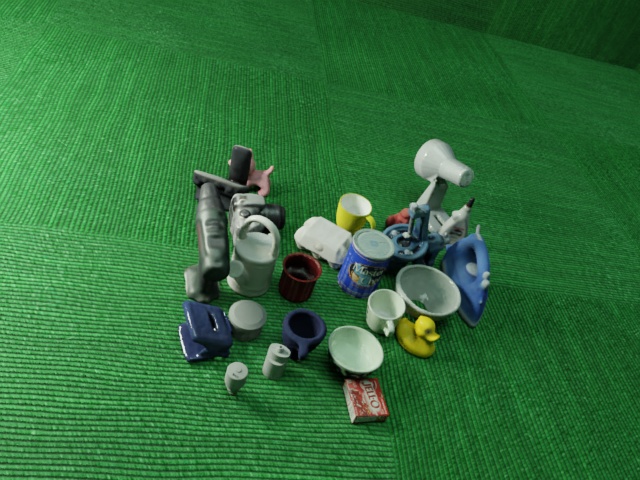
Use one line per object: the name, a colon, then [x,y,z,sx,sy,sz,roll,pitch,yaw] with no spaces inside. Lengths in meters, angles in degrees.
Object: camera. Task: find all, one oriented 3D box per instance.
camera: [-0.153,-0.055,1.432,0.137,0.101,0.143,2,43,-20]

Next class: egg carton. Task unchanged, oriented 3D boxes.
egg carton: [0.013,0.005,1.456,0.150,0.069,0.107,29,41,11]

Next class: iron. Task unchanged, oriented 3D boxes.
iron: [0.397,0.085,1.466,0.119,0.141,0.258,12,41,-9]

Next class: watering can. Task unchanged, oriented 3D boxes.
watering can: [-0.143,0.033,1.265,0.101,0.194,0.173,15,40,-6]

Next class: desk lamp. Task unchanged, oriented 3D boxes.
desk lamp: [0.353,-0.158,1.665,0.118,0.213,0.202,-9,48,-30]

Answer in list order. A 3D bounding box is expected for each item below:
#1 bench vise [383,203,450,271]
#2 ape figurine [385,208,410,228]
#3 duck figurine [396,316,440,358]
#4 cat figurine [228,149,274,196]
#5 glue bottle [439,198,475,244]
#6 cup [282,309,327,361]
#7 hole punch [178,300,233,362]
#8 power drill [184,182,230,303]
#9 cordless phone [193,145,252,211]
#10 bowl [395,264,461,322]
bench vise: [0.245,-0.019,1.460,0.208,0.220,0.121,-22,55,-38]
ape figurine: [0.227,-0.051,1.587,0.076,0.092,0.077,-20,54,-37]
duck figurine: [0.227,0.207,1.303,0.104,0.086,0.078,40,44,22]
cat figurine: [-0.187,-0.190,1.556,0.128,0.118,0.067,10,41,-11]
glue bottle: [0.387,-0.050,1.588,0.078,0.173,0.037,10,41,-11]
cup: [-0.040,0.214,1.180,0.092,0.095,0.117,11,41,-10]
hole punch: [-0.227,0.176,1.150,0.101,0.091,0.108,-4,46,-26]
power drill: [-0.241,0.021,1.227,0.076,0.208,0.229,1,44,-21]
cordless phone: [-0.246,-0.179,1.468,0.147,0.185,0.094,15,40,-5]
bowl: [0.252,0.142,1.395,0.167,0.075,0.167,11,41,-10]
